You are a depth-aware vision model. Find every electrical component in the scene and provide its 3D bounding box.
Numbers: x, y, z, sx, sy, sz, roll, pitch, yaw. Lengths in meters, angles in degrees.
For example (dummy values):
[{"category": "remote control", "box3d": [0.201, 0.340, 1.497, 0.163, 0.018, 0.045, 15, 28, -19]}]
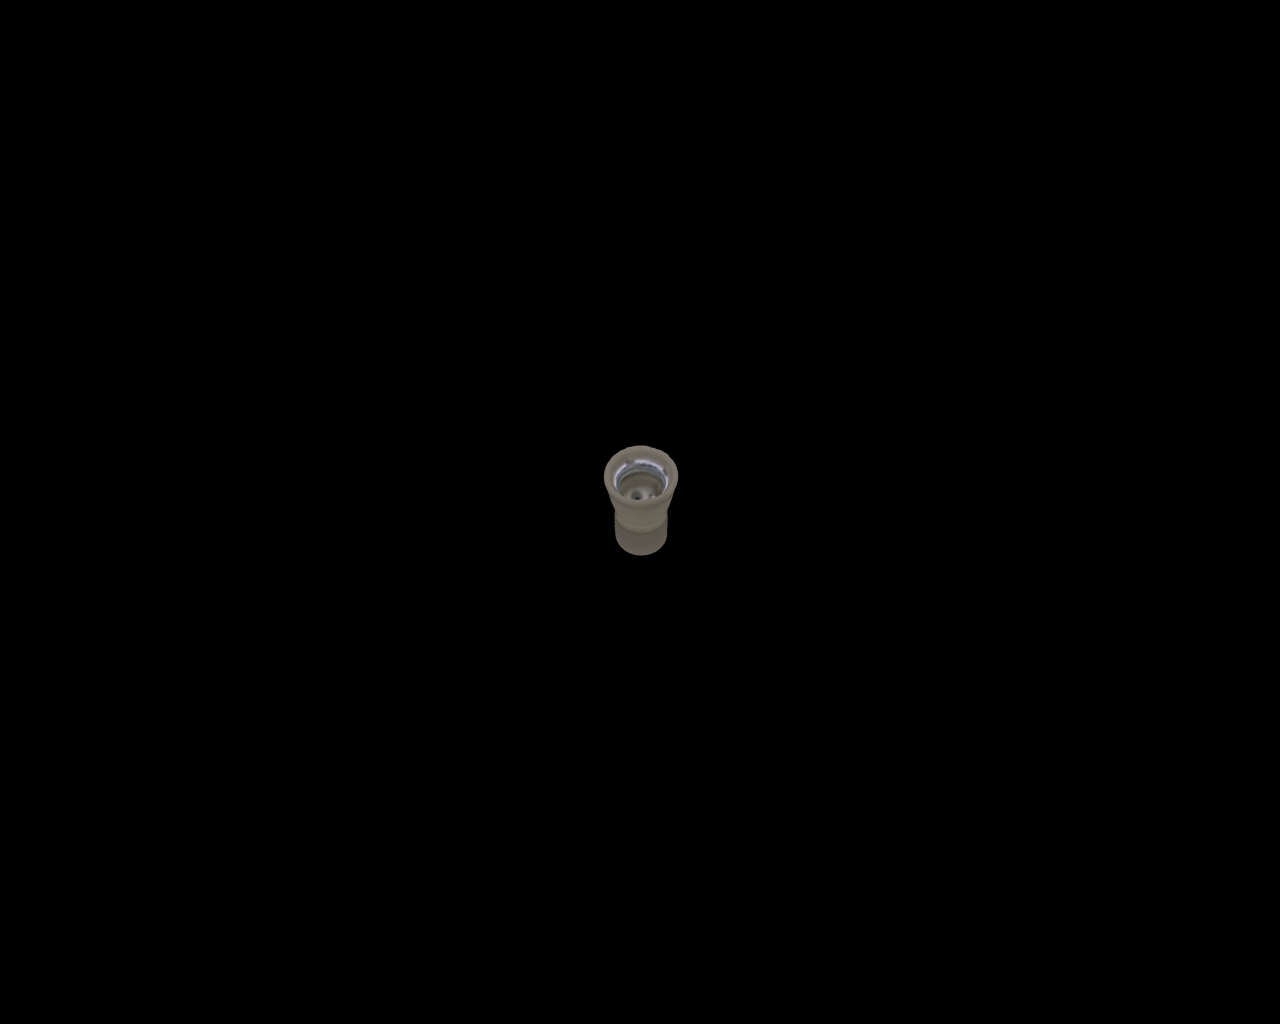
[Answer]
[{"category": "electrical component", "box3d": [0.001, -0.003, 0.650, 0.044, 0.044, 0.065, 0, -39, 0]}]
